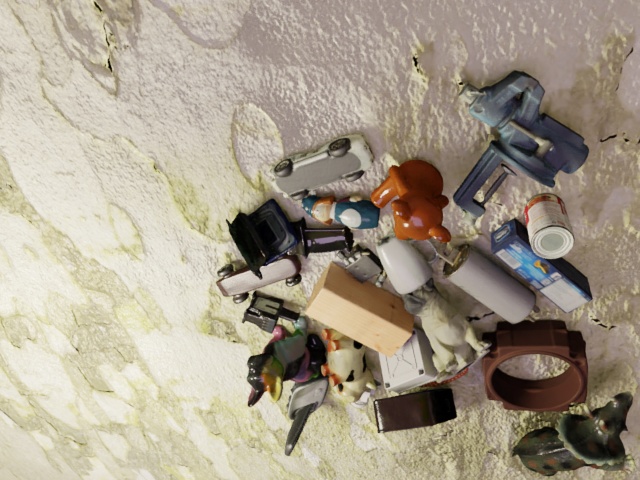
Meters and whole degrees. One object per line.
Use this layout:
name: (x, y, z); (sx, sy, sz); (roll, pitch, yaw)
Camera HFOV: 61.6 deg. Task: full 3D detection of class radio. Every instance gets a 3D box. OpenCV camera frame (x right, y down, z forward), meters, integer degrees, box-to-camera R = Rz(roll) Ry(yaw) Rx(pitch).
radio: (0.216, 0.374, 1.187); (0.131, 0.073, 0.229); (-16, 162, 22)

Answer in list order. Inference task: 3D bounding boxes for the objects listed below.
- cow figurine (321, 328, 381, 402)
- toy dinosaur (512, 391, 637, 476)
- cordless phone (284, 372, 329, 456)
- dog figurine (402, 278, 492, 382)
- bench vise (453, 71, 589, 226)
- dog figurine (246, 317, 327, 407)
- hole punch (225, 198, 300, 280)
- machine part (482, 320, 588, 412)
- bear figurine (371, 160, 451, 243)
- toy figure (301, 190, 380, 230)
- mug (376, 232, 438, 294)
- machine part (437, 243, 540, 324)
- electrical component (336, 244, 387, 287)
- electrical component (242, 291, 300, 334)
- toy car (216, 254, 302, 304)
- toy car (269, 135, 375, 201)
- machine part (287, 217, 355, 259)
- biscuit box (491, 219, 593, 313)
cow figurine: (0.072, 0.283, 1.225); (0.127, 0.086, 0.194); (-10, 114, -20)
toy dinosaur: (0.513, 0.449, 1.163); (0.192, 0.131, 0.404); (18, 142, -24)
cordless phone: (-0.047, 0.413, 1.297); (0.089, 0.184, 0.146); (19, 128, 7)
dog figurine: (0.242, 0.175, 1.096); (0.121, 0.191, 0.172); (-24, 151, -16)
bench vise: (0.283, -0.131, 0.843); (0.223, 0.129, 0.240); (25, 116, -15)
dog figurine: (-0.080, 0.292, 1.197); (0.109, 0.219, 0.191); (-18, 118, 30)
hole punch: (-0.114, -0.008, 1.062); (0.142, 0.092, 0.116); (57, 149, 2)
machine part: (0.443, 0.266, 1.117); (0.201, 0.087, 0.201); (-4, 123, 18)
bear figurine: (0.153, -0.048, 0.897); (0.120, 0.196, 0.132); (27, 129, -9)
toy figure: (0.036, -0.056, 1.013); (0.155, 0.058, 0.064); (8, 91, 11)
mug: (0.165, 0.032, 1.030); (0.109, 0.081, 0.107); (-36, 103, 14)
machine part: (0.322, 0.084, 1.021); (0.243, 0.079, 0.079); (34, 127, -11)
electrical component: (0.090, 0.052, 1.082); (0.078, 0.045, 0.102); (-30, 113, 30)
electrical component: (-0.107, 0.166, 1.204); (0.119, 0.075, 0.047); (17, 127, -1)
toy car: (-0.131, 0.073, 1.154); (0.202, 0.053, 0.089); (-20, 113, 23)
toy car: (0.000, -0.129, 0.969); (0.202, 0.056, 0.073); (-16, 126, 27)
machine part: (-0.002, -0.003, 1.067); (0.139, 0.039, 0.084); (2, 109, 14)
biscuit box: (0.403, 0.047, 0.981); (0.202, 0.063, 0.059); (37, 127, -12)
